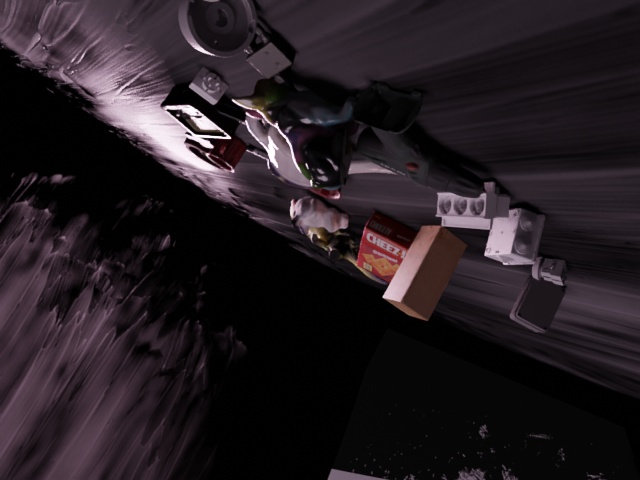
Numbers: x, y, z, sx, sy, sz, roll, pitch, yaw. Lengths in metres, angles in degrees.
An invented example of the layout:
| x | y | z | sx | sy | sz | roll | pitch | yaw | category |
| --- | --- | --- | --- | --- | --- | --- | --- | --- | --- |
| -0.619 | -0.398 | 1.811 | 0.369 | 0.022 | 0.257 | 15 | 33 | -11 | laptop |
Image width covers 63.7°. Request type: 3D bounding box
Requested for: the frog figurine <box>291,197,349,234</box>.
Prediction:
| x | y | z | sx | sy | sz | roll | pitch | yaw | category |
| --- | --- | --- | --- | --- | --- | --- | --- | --- | --- |
| 0.005 | -0.079 | 1.573 | 0.159 | 0.126 | 0.134 | -12 | 143 | 16 | frog figurine |

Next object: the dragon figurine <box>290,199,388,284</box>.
| x | y | z | sx | sy | sz | roll | pitch | yaw | category |
| --- | --- | --- | --- | --- | --- | --- | --- | --- | --- |
| 0.047 | 0.012 | 1.774 | 0.406 | 0.123 | 0.244 | 44 | 172 | -19 | dragon figurine |

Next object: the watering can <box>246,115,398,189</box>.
| x | y | z | sx | sy | sz | roll | pitch | yaw | category |
| --- | --- | --- | --- | --- | --- | --- | --- | --- | --- |
| 0.010 | -0.167 | 1.053 | 0.348 | 0.105 | 0.221 | 23 | 163 | 1 | watering can |
